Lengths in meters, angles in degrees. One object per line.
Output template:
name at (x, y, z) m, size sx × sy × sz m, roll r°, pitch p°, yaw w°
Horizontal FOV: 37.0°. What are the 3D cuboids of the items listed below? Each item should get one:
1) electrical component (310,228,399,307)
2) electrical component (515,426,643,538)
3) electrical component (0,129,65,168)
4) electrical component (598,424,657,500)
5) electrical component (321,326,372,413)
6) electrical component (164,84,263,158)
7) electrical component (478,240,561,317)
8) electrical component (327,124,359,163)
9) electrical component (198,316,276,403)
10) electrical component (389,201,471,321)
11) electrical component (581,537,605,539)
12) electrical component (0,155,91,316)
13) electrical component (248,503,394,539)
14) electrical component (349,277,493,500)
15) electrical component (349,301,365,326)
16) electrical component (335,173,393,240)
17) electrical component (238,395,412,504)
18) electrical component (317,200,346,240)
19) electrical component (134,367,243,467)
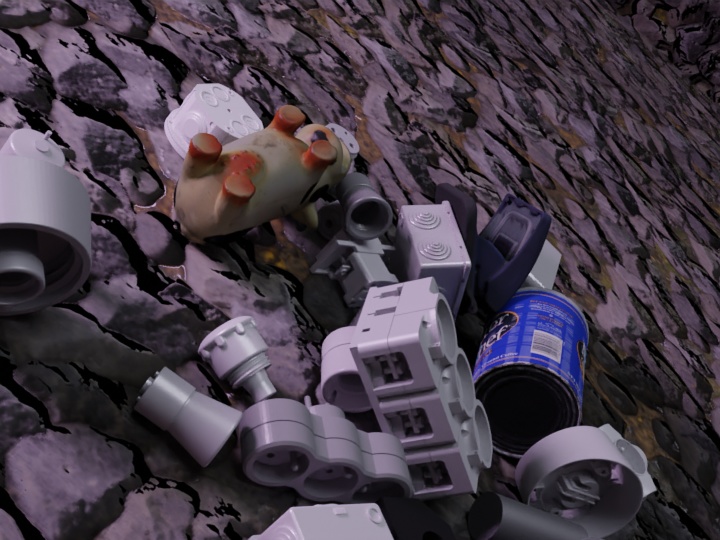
electrical component at (0.000, 0.000, 0.984) m, size 0.081 × 0.042 × 0.063 m, roll 4°, pitch 47°, yaw -48°
electrical component at (0.185, 0.184, 0.924) m, size 0.099 × 0.099 × 0.064 m, roll 21°, pitch 30°, yaw -35°
electrical component at (-0.234, -0.061, 0.733) m, size 0.040 × 0.078 × 0.040 m, roll 32°, pitch 31°, yaw -22°
electrical component at (0.257, 0.191, 1.054) m, size 0.079 × 0.044 × 0.077 m, roll -3°, pitch 53°, yaw -53°
electrical component at (-0.005, 0.081, 0.862) m, size 0.055 × 0.055 × 0.047 m, roll 32°, pitch 35°, yaw -21°
electrical component at (-0.132, -0.127, 0.975) m, size 0.080 × 0.051 × 0.080 m, roll 31°, pitch 32°, yaw -22°
electrical component at (0.163, 0.005, 1.145) m, size 0.057 × 0.078 × 0.113 m, roll 44°, pitch 29°, yaw -6°
electrical component at (-0.033, -0.113, 1.075) m, size 0.045 × 0.055 × 0.045 m, roll 31°, pitch 32°, yaw -22°
electrical component at (-0.085, 0.068, 0.789) m, size 0.062 × 0.048 × 0.048 m, roll 56°, pitch 31°, yaw 7°
electrical component at (0.063, -0.004, 1.014) m, size 0.048 × 0.099 × 0.099 m, roll -2°, pitch 46°, yaw -13°
electrical component at (0.186, 0.273, 0.844) m, size 0.108 × 0.060 × 0.108 m, roll 31°, pitch 31°, yaw -22°
electrical component at (-0.219, -0.013, 0.667) m, size 0.108 × 0.108 × 0.060 m, roll 15°, pitch 46°, yaw -41°
electrical component at (-0.014, 0.200, 0.700) m, size 0.100 × 0.048 × 0.099 m, roll 10°, pitch 44°, yaw -45°
electrical component at (0.052, 0.092, 0.837) m, size 0.089 × 0.062 × 0.150 m, roll -69°, pitch 143°, yaw -59°
electrical component at (0.028, 0.066, 0.931) m, size 0.079 × 0.044 × 0.077 m, roll 39°, pitch 30°, yaw -8°
electrical component at (0.000, -0.061, 0.983) m, size 0.044 × 0.044 × 0.065 m, roll 27°, pitch 20°, yaw -28°
electrical component at (-0.027, 0.123, 0.781) m, size 0.138 × 0.052 × 0.073 m, roll 24°, pitch 35°, yaw -32°
electrical component at (-0.013, -0.052, 1.038) m, size 0.044 × 0.044 × 0.065 m, roll 49°, pitch 34°, yaw 9°
electrical component at (-0.117, 0.095, 0.718) m, size 0.065 × 0.044 × 0.044 m, roll 36°, pitch 30°, yaw -4°
